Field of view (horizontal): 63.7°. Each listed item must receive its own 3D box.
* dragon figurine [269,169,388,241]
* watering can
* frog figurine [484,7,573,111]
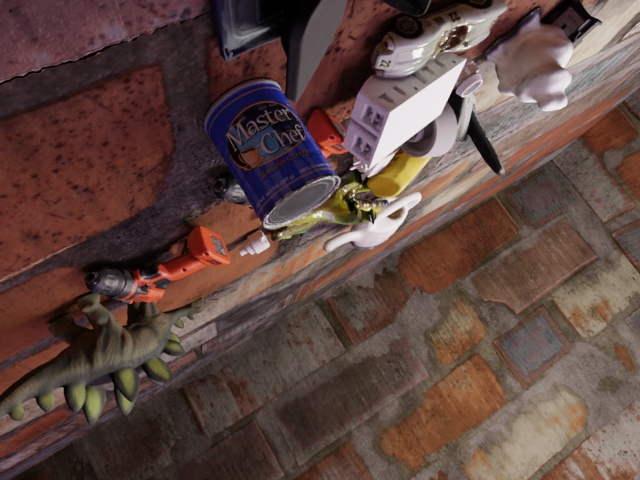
[{"bbox_3d":[0.003,-0.056,1.122,0.241,0.123,0.409,-18,171,18],"label":"dragon figurine"},{"bbox_3d":[0.132,-0.036,1.439,0.351,0.105,0.220,-29,169,-20],"label":"watering can"},{"bbox_3d":[0.378,-0.293,0.891,0.137,0.161,0.122,-33,168,3],"label":"frog figurine"}]
